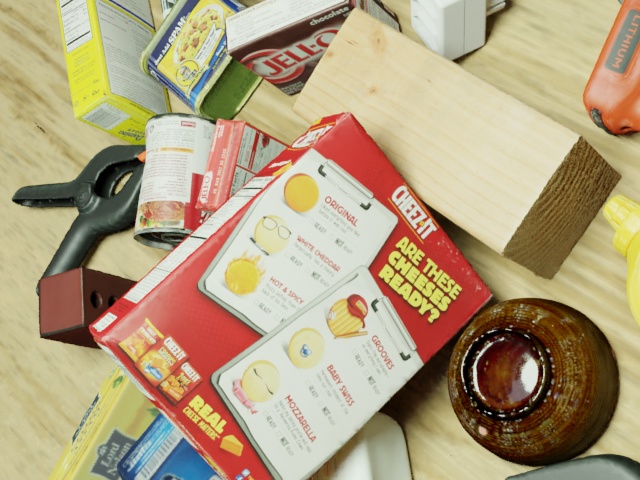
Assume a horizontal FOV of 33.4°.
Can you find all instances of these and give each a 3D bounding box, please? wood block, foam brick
[{"bbox_3d":[0.091,-0.069,0.749,0.206,0.090,0.090,37,98,34],"label":"wood block"},{"bbox_3d":[-0.193,0.059,0.904,0.051,0.078,0.053,-15,71,28],"label":"foam brick"}]

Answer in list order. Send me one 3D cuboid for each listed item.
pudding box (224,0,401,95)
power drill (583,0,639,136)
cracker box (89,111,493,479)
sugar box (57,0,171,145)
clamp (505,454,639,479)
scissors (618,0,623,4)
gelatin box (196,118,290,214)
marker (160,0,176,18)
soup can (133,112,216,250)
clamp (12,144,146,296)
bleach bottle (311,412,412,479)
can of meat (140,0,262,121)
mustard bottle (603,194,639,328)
[{"bbox_3d":[-0.005,-0.161,0.835,0.114,0.089,0.039,-20,66,27],"label":"pudding box"},{"bbox_3d":[0.274,-0.108,0.662,0.188,0.057,0.184,26,92,35],"label":"power drill"},{"bbox_3d":[-0.018,0.047,0.701,0.213,0.164,0.072,-44,17,-14],"label":"cracker box"},{"bbox_3d":[-0.187,-0.177,0.955,0.048,0.093,0.176,-27,63,23],"label":"sugar box"},{"bbox_3d":[0.199,0.198,0.639,0.210,0.036,0.164,9,84,35],"label":"clamp"},{"bbox_3d":[0.171,-0.230,0.787,0.096,0.016,0.202,-21,71,33],"label":"scissors"},{"bbox_3d":[-0.054,-0.047,0.836,0.030,0.089,0.073,8,82,34],"label":"gelatin box"},{"bbox_3d":[-0.138,-0.224,0.981,0.020,0.020,0.121,-23,66,26],"label":"marker"},{"bbox_3d":[-0.117,-0.047,0.890,0.069,0.068,0.102,-6,73,31],"label":"soup can"},{"bbox_3d":[-0.211,-0.039,0.965,0.171,0.039,0.120,-39,65,11],"label":"clamp"},{"bbox_3d":[-0.053,0.203,0.785,0.251,0.068,0.102,-21,64,30],"label":"bleach bottle"},{"bbox_3d":[-0.092,-0.160,0.911,0.084,0.057,0.102,42,101,31],"label":"can of meat"},{"bbox_3d":[0.244,0.036,0.641,0.096,0.058,0.192,-53,56,16],"label":"mustard bottle"}]
